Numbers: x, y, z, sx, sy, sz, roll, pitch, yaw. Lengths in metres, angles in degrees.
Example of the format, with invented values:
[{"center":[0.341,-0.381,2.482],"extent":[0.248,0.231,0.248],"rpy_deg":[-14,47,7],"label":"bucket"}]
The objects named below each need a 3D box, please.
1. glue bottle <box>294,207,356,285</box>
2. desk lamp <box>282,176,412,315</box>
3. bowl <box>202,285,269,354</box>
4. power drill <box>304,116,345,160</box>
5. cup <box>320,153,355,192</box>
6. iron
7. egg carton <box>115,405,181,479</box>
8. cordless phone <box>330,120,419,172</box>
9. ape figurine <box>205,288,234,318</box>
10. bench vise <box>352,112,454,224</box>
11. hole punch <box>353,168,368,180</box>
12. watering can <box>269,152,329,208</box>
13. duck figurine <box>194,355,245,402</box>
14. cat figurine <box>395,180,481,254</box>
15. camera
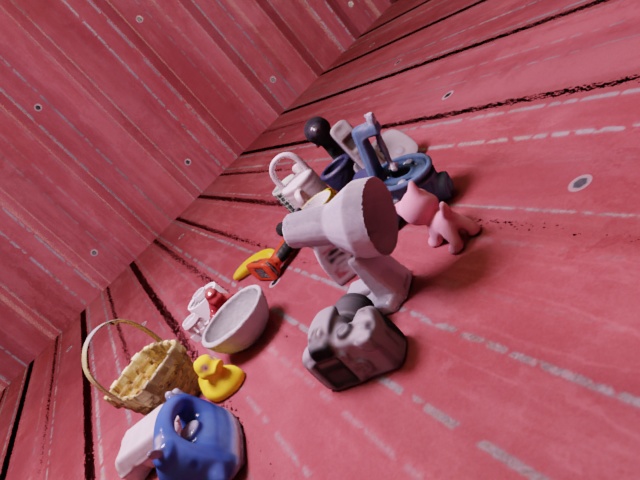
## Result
[{"center":[0.010,0.004,1.074],"extent":[0.078,0.173,0.037],"rpy_deg":[-40,20,7],"label":"glue bottle"},{"center":[0.054,0.018,0.901],"extent":[0.202,0.214,0.118],"rpy_deg":[-26,26,39],"label":"desk lamp"},{"center":[-0.161,0.178,1.190],"extent":[0.167,0.075,0.167],"rpy_deg":[-37,21,17],"label":"bowl"},{"center":[0.037,-0.230,1.449],"extent":[0.075,0.209,0.229],"rpy_deg":[-40,20,7],"label":"power drill"},{"center":[0.073,-0.158,1.402],"extent":[0.118,0.095,0.091],"rpy_deg":[-41,20,6],"label":"cup"},{"center":[-0.210,0.308,0.915],"extent":[0.118,0.142,0.258],"rpy_deg":[-41,20,4],"label":"iron"},{"center":[-0.313,0.379,1.074],"extent":[0.150,0.069,0.107],"rpy_deg":[-39,20,10],"label":"egg carton"},{"center":[0.121,-0.218,1.298],"extent":[0.148,0.185,0.094],"rpy_deg":[-48,21,-14],"label":"cordless phone"},{"center":[-0.239,0.152,1.365],"extent":[0.078,0.092,0.076],"rpy_deg":[-43,20,0],"label":"ape figurine"},{"center":[0.109,-0.117,1.062],"extent":[0.207,0.220,0.121],"rpy_deg":[-36,21,19],"label":"bench vise"},{"center":[0.100,-0.092,1.219],"extent":[0.101,0.091,0.108],"rpy_deg":[-50,21,-18],"label":"hole punch"},{"center":[-0.049,-0.140,1.450],"extent":[0.101,0.194,0.172],"rpy_deg":[-43,20,-2],"label":"watering can"},{"center":[-0.206,0.256,1.097],"extent":[0.104,0.086,0.077],"rpy_deg":[-25,27,40],"label":"duck figurine"},{"center":[0.180,-0.045,0.933],"extent":[0.067,0.118,0.127],"rpy_deg":[-47,20,-10],"label":"cat figurine"},{"center":[0.047,0.131,0.849],"extent":[0.143,0.101,0.137],"rpy_deg":[-29,24,34],"label":"camera"}]
